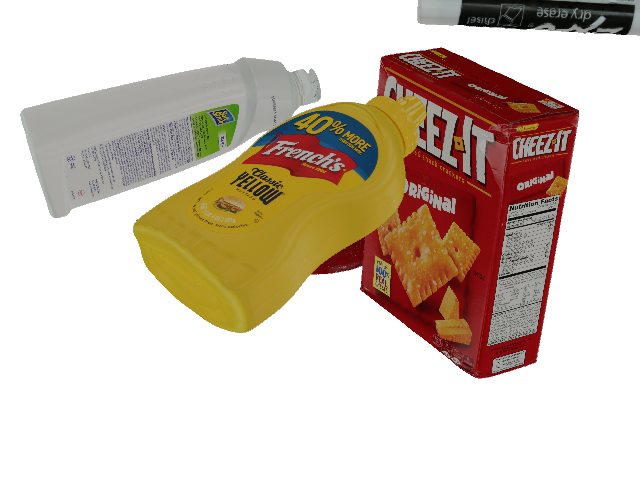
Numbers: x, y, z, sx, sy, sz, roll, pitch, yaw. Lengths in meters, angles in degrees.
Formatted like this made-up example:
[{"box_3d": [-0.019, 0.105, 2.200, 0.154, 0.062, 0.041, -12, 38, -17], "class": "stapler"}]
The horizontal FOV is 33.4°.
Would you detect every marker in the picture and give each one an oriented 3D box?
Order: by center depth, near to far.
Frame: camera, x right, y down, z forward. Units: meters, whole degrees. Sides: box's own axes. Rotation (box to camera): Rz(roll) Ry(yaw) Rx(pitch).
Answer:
[{"box_3d": [0.097, -0.087, 0.402, 0.121, 0.020, 0.020, 4, 0, 2], "class": "marker"}]

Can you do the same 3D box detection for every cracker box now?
[{"box_3d": [0.106, -0.024, 0.837, 0.072, 0.214, 0.164, -13, 31, -29], "class": "cracker box"}]

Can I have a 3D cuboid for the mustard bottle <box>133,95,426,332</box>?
[{"box_3d": [-0.008, -0.030, 0.623, 0.191, 0.058, 0.096, -37, 46, -26], "class": "mustard bottle"}]

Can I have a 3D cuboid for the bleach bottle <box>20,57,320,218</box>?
[{"box_3d": [-0.122, -0.098, 0.919, 0.250, 0.068, 0.102, -16, -31, -12], "class": "bleach bottle"}]

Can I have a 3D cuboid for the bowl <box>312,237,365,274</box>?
[{"box_3d": [0.006, -0.007, 1.054, 0.162, 0.055, 0.162, -6, 16, 2], "class": "bowl"}]
